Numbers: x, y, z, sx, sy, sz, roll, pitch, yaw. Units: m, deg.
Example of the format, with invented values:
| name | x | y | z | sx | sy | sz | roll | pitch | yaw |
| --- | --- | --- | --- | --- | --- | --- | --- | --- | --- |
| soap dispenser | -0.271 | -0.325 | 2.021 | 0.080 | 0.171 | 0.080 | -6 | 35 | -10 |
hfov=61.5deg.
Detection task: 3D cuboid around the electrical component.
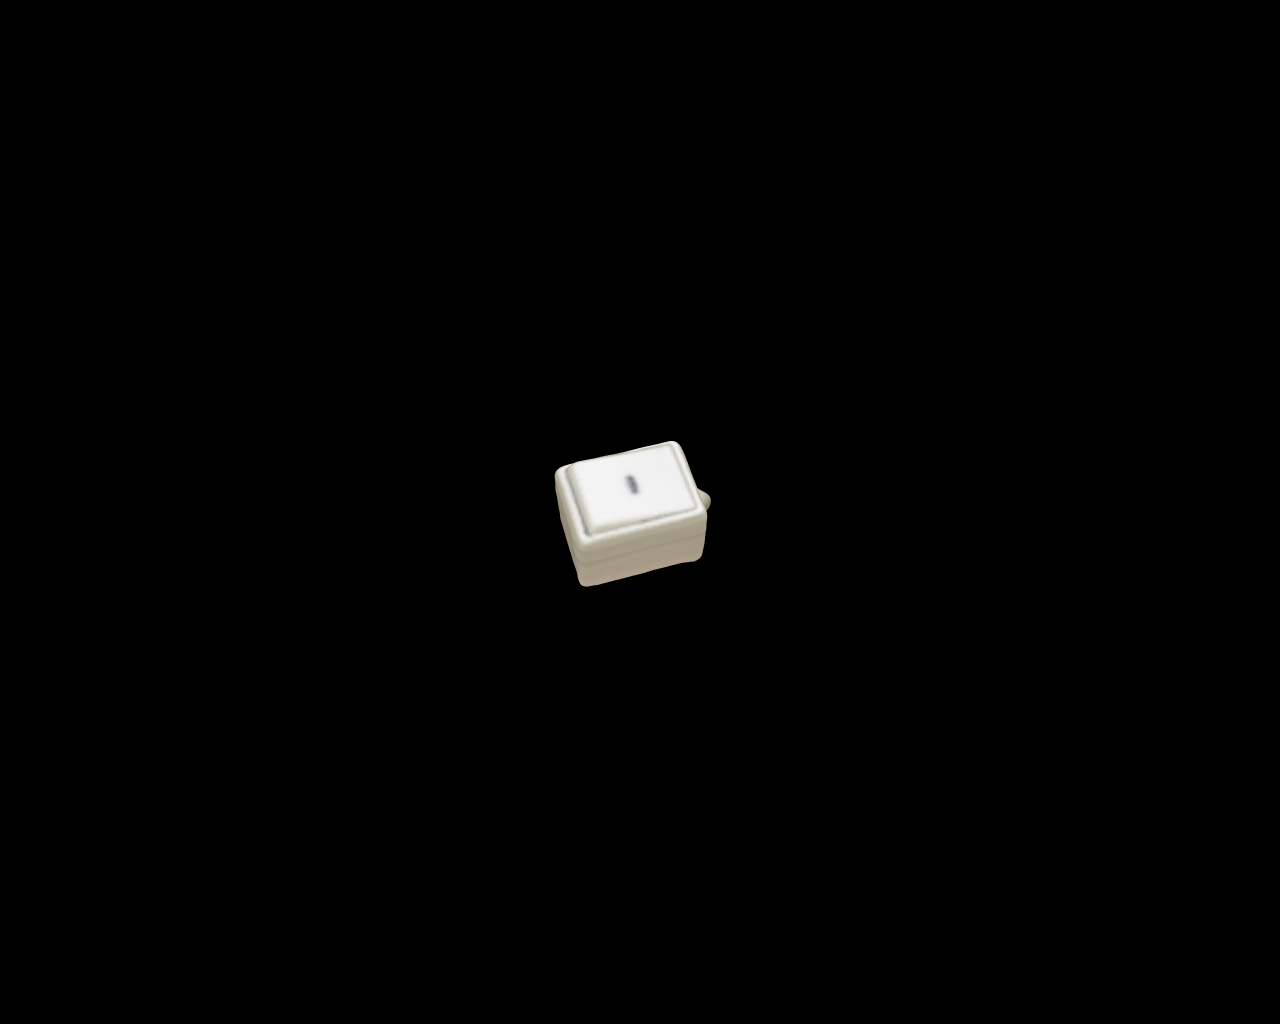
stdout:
| name | x | y | z | sx | sy | sz | roll | pitch | yaw |
| --- | --- | --- | --- | --- | --- | --- | --- | --- | --- |
| electrical component | 0.001 | -0.003 | 0.650 | 0.096 | 0.062 | 0.061 | -14 | -32 | -9 |
